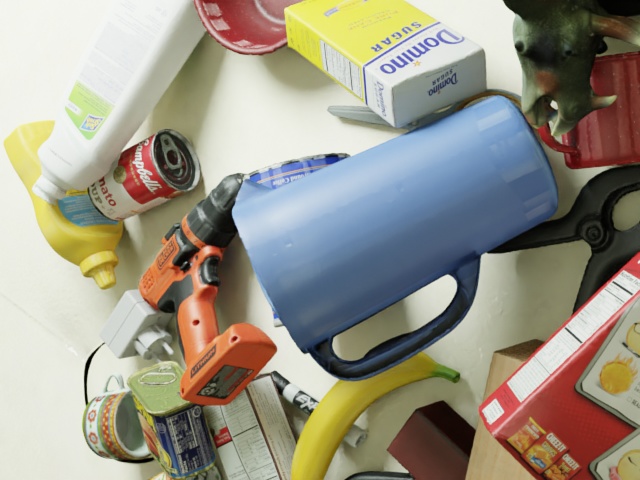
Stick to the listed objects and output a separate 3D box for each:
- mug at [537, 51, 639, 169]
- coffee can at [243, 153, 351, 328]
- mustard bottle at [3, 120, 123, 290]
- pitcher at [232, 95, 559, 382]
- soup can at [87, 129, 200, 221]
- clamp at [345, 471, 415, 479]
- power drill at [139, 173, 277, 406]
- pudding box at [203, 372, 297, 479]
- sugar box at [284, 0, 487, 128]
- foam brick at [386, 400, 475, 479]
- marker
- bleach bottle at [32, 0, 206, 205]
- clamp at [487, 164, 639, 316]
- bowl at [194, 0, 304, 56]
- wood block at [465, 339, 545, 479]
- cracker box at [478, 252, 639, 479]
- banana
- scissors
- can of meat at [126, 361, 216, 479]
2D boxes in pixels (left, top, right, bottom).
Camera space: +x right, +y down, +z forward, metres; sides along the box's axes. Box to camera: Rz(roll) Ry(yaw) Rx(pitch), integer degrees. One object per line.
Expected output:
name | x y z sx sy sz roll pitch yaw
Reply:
mug | 0.216 -0.098 0.821 0.093 0.117 0.081 1 99 64
coffee can | -0.006 0.001 0.974 0.103 0.102 0.140 -16 84 33
mustard bottle | -0.263 -0.035 1.143 0.058 0.096 0.192 -34 74 30
pitcher | 0.065 -0.008 0.851 0.243 0.145 0.149 -26 121 2
soup can | -0.184 -0.066 1.108 0.102 0.068 0.068 -21 81 33
clamp | 0.023 0.275 1.008 0.165 0.036 0.210 49 116 21
power drill | -0.101 0.050 1.032 0.185 0.057 0.188 -50 43 30
pudding box | -0.064 0.197 1.048 0.090 0.039 0.113 -34 76 47
sugar box | 0.052 -0.162 0.899 0.176 0.093 0.048 42 150 47
foam brick | 0.110 0.188 0.937 0.078 0.052 0.051 42 113 26
marker | -0.007 0.161 1.032 0.121 0.020 0.020 30 108 29
bleach bottle | -0.216 -0.150 1.082 0.103 0.068 0.251 36 93 27
clamp | 0.227 0.008 0.859 0.172 0.039 0.120 -38 74 29
bowl | -0.044 -0.254 1.013 0.162 0.055 0.162 2 94 33
wood block | 0.177 0.195 0.871 0.090 0.090 0.206 16 101 31
cracker box | 0.246 0.110 0.761 0.164 0.072 0.214 44 95 -9
banana | 0.033 0.158 0.978 0.198 0.037 0.070 -42 60 14
scissors | 0.095 -0.087 0.955 0.202 0.016 0.096 -5 90 34
can of meat | -0.149 0.182 1.076 0.102 0.057 0.084 30 136 59
